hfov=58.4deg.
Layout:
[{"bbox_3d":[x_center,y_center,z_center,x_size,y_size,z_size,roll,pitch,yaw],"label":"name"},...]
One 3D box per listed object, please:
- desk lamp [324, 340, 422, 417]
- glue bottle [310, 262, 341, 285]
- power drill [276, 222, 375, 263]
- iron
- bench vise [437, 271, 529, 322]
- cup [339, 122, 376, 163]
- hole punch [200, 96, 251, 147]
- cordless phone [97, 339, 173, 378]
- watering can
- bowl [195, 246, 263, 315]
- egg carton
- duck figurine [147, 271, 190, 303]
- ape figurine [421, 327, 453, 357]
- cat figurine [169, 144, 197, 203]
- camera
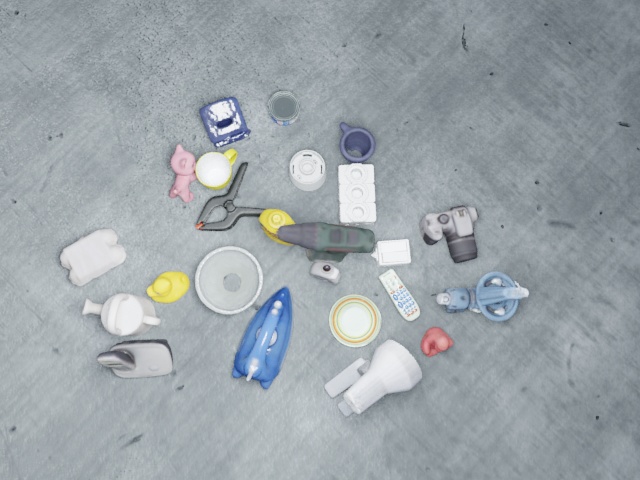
[{"bbox_3d":[0.122,0.331,1.335,0.203,0.213,0.118,-37,84,-7],"label":"desk lamp"},{"bbox_3d":[0.016,0.076,1.392,0.078,0.173,0.037,22,81,2],"label":"glue bottle"},{"bbox_3d":[0.013,0.005,1.385,0.229,0.208,0.076,2,81,-1],"label":"power drill"},{"bbox_3d":[-0.126,0.225,1.380,0.118,0.141,0.258,19,81,1],"label":"iron"},{"bbox_3d":[0.397,0.147,1.370,0.207,0.219,0.121,-20,82,-5],"label":"bench vise"},{"bbox_3d":[0.086,-0.245,1.484,0.092,0.095,0.118,-36,84,-7],"label":"cup"},{"bbox_3d":[-0.245,-0.305,1.484,0.108,0.091,0.101,-22,82,-5],"label":"hole punch"},{"bbox_3d":[-0.430,0.280,1.338,0.147,0.185,0.094,-6,81,-3],"label":"cordless phone"},{"bbox_3d":[-0.469,0.177,1.349,0.173,0.194,0.101,-10,81,-3],"label":"watering can"},{"bbox_3d":[-0.223,0.102,1.429,0.167,0.074,0.167,0,81,-2],"label":"bowl"},{"bbox_3d":[-0.565,0.041,1.430,0.150,0.069,0.107,-32,83,-6],"label":"egg carton"},{"bbox_3d":[-0.378,0.114,1.416,0.104,0.086,0.077,-23,82,-5],"label":"duck figurine"},{"bbox_3d":[0.292,0.254,1.415,0.078,0.092,0.076,5,81,-1],"label":"ape figurine"},{"bbox_3d":[-0.347,-0.170,1.446,0.067,0.117,0.128,14,81,1],"label":"cat figurine"},{"bbox_3d":[0.340,-0.010,1.453,0.143,0.101,0.137,-12,82,-4],"label":"camera"}]
